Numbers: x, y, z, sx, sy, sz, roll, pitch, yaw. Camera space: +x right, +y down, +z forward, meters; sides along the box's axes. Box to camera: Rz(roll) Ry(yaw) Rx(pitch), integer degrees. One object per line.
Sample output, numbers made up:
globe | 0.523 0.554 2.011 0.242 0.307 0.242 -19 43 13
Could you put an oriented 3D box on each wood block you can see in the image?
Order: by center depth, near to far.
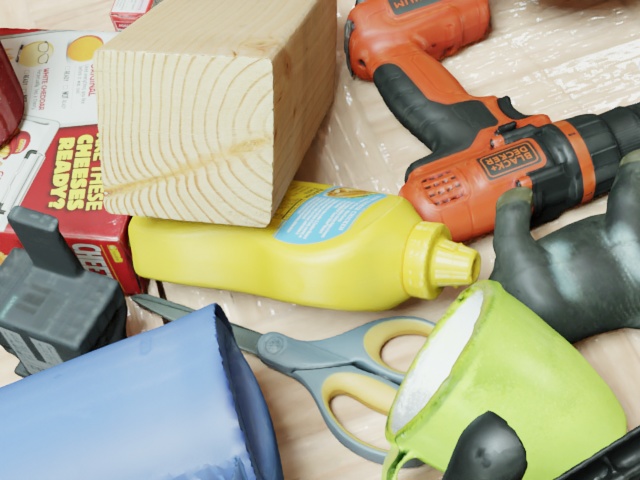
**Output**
wood block | -0.050 -0.092 0.617 0.091 0.090 0.206 5 26 8

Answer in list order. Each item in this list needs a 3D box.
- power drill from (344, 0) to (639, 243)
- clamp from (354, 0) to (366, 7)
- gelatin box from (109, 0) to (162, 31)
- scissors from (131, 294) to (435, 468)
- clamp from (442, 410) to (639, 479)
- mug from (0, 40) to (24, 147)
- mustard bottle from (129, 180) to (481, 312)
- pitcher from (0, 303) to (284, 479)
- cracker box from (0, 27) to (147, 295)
power drill | 0.109 -0.091 0.670 0.184 0.057 0.188 -19 53 -10
clamp | 0.066 -0.216 0.776 0.171 0.039 0.120 -23 57 -8
gelatin box | -0.114 -0.160 0.741 0.030 0.073 0.089 3 55 11
scissors | -0.007 0.054 0.609 0.202 0.016 0.096 33 64 27
clamp | 0.054 0.139 0.448 0.210 0.164 0.036 -47 54 18
mug | -0.220 -0.106 0.624 0.093 0.081 0.117 5 57 9
mustard bottle | -0.004 0.001 0.593 0.192 0.058 0.096 8 25 27
pitcher | -0.137 0.130 0.500 0.243 0.149 0.145 -19 57 -1
cracker box | -0.201 -0.054 0.681 0.214 0.072 0.164 4 57 10
